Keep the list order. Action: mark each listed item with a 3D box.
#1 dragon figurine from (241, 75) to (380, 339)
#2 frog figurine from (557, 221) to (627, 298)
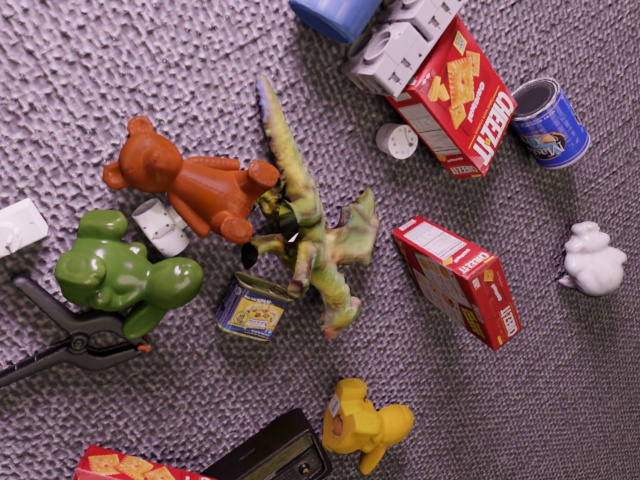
[{"bbox_3d":[0.002,-0.041,0.815,0.243,0.122,0.410,-2,91,-47],"label":"dragon figurine"},{"bbox_3d":[0.595,0.039,1.112,0.137,0.125,0.156,-5,123,-4],"label":"frog figurine"}]
